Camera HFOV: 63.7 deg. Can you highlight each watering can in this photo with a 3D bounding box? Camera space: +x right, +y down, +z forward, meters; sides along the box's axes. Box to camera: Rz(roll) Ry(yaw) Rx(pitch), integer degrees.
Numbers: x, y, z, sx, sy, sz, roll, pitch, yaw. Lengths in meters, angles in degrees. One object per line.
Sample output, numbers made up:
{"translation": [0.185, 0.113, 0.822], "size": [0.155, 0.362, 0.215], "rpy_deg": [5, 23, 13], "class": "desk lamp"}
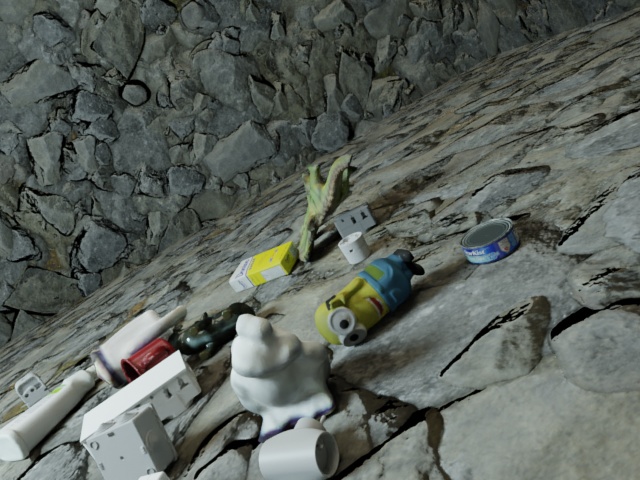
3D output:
{"translation": [-0.400, 0.232, 1.175], "size": [0.227, 0.104, 0.344], "rpy_deg": [-38, 2, -20], "class": "watering can"}

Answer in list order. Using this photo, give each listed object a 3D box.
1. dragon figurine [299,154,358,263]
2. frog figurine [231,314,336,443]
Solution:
{"translation": [0.004, -0.062, 1.240], "size": [0.122, 0.244, 0.409], "rpy_deg": [12, -4, -6], "class": "dragon figurine"}
{"translation": [-0.060, 0.154, 0.654], "size": [0.136, 0.158, 0.125], "rpy_deg": [-21, 15, 32], "class": "frog figurine"}
